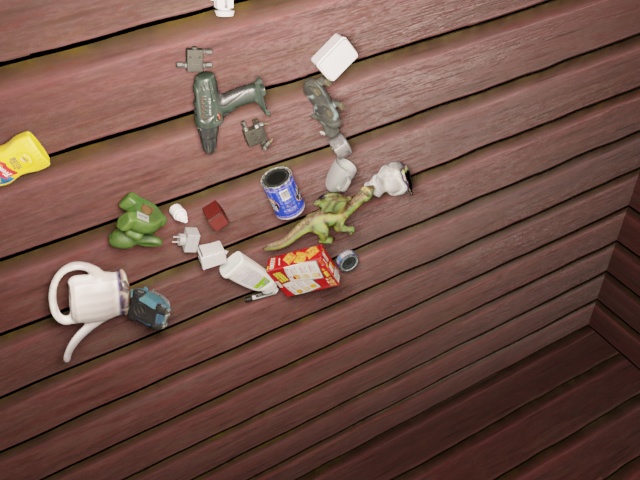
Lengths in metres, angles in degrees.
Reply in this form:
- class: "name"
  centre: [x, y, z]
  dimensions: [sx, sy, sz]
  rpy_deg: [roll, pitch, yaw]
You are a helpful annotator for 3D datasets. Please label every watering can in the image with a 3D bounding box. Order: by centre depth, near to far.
- class: "watering can"
  centre: [-0.691, 0.211, 1.563]
  dimensions: [0.225, 0.106, 0.341]
  rpy_deg: [-7, 119, -26]

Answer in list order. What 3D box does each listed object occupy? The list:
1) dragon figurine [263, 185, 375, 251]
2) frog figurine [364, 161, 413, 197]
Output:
- class: "dragon figurine"
  centre: [0.005, -0.085, 1.696]
  dimensions: [0.413, 0.124, 0.237]
  rpy_deg: [-22, 151, -18]
- class: "frog figurine"
  centre: [0.239, -0.207, 1.827]
  dimensions: [0.159, 0.125, 0.135]
  rpy_deg: [-9, 150, 24]
